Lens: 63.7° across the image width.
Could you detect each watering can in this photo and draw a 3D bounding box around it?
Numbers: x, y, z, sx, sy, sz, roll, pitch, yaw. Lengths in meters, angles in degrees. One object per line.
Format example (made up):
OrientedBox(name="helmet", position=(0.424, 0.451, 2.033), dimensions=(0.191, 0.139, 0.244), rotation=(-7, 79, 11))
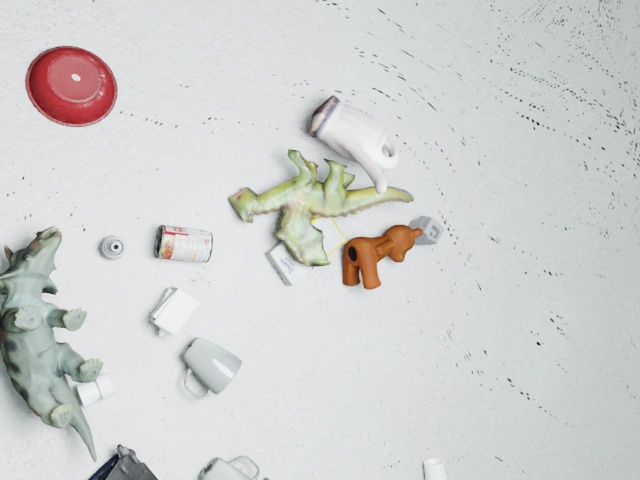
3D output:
OrientedBox(name="watering can", position=(0.078, -0.221, 1.152), dimensions=(0.224, 0.102, 0.354), rotation=(30, 27, -5))

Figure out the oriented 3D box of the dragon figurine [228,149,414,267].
OrientedBox(name="dragon figurine", position=(0.003, -0.058, 1.145), dimensions=(0.409, 0.121, 0.245), rotation=(17, 80, -9))
